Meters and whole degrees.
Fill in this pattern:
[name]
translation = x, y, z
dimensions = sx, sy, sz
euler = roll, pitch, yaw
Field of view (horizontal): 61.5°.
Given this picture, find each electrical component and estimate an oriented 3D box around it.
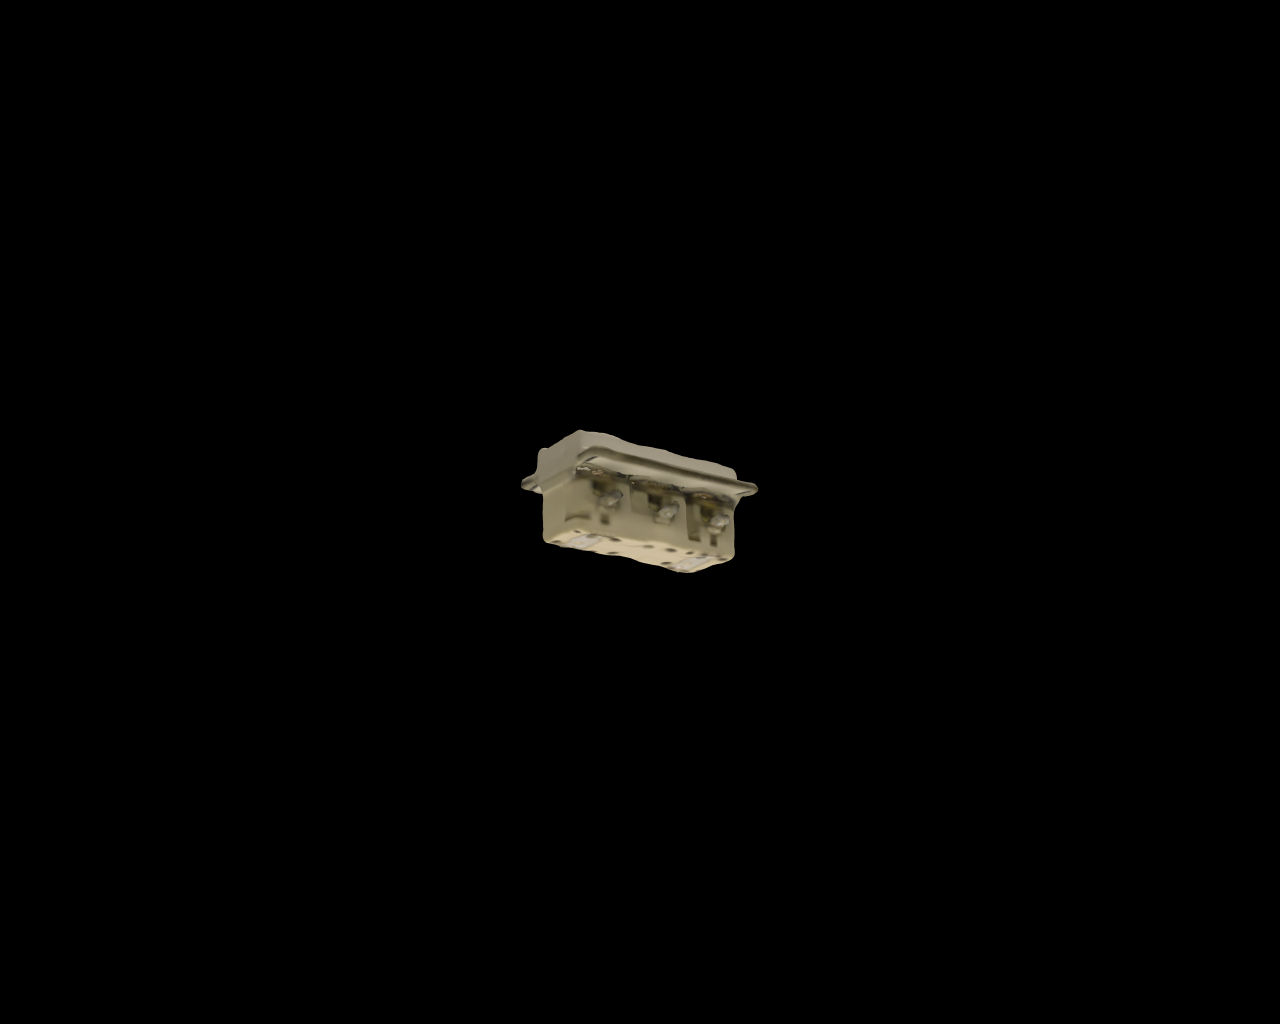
[electrical component]
translation = 0.001, -0.003, 0.650
dimensions = 0.121, 0.063, 0.078
euler = 13, -22, -36
